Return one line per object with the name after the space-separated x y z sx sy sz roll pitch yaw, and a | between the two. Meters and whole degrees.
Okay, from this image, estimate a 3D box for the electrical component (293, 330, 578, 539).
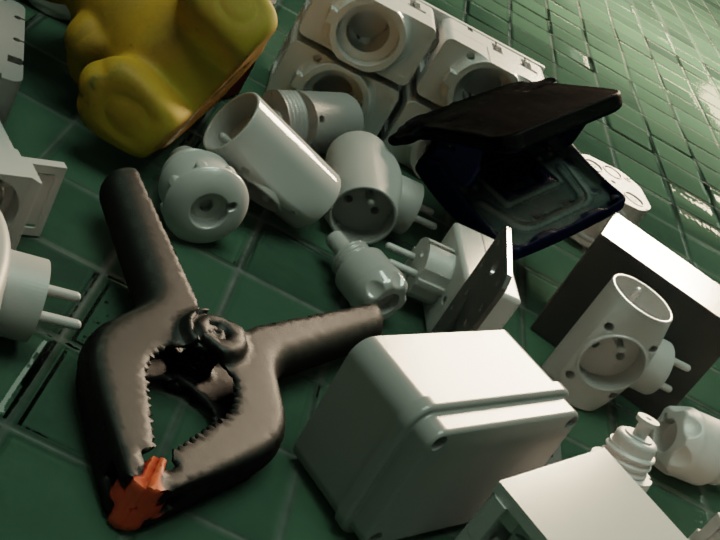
0.037 0.076 0.498 0.113 0.078 0.057 1 39 -44 | electrical component

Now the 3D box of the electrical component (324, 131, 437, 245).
0.016 -0.048 0.708 0.079 0.043 0.077 23 30 -18 | electrical component

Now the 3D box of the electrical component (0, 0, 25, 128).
-0.208 -0.103 0.559 0.050 0.055 0.089 16 32 -27 | electrical component

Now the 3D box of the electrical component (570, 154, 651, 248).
0.195 -0.053 0.888 0.080 0.051 0.080 24 29 -15 | electrical component

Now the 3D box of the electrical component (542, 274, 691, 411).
0.167 0.053 0.665 0.079 0.077 0.044 26 28 -14 | electrical component

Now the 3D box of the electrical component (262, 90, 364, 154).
-0.039 -0.101 0.737 0.043 0.043 0.081 46 31 24 | electrical component

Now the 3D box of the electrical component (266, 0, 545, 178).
0.036 -0.141 0.809 0.186 0.105 0.060 25 29 -14 | electrical component

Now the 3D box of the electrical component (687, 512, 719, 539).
0.206 0.152 0.570 0.066 0.055 0.048 24 29 -15 | electrical component

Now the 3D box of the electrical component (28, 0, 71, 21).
-0.200 -0.209 0.745 0.077 0.044 0.079 24 29 -14 | electrical component

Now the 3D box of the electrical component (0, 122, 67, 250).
-0.186 -0.045 0.504 0.081 0.042 0.063 6 36 -41 | electrical component

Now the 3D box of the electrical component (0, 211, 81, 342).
-0.155 0.008 0.449 0.079 0.043 0.077 17 32 -26 | electrical component

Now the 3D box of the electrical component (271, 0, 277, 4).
-0.134 -0.224 0.816 0.121 0.063 0.078 1 41 -45 | electrical component

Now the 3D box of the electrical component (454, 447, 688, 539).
0.115 0.159 0.461 0.089 0.061 0.150 -3 44 -48 | electrical component

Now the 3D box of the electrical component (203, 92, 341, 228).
-0.062 -0.067 0.653 0.077 0.044 0.079 43 -14 -35 | electrical component

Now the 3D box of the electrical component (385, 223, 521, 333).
0.050 0.004 0.656 0.077 0.047 0.065 23 29 -16 | electrical component

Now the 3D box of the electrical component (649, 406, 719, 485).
0.209 0.110 0.652 0.062 0.043 0.043 23 29 -18 | electrical component

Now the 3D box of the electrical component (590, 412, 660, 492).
0.128 0.108 0.545 0.040 0.078 0.040 23 15 -7 | electrical component

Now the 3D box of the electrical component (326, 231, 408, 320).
0.000 0.000 0.627 0.035 0.035 0.061 2 38 -43 | electrical component

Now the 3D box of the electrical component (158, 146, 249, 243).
-0.092 -0.048 0.602 0.048 0.048 0.062 13 26 -32 | electrical component
